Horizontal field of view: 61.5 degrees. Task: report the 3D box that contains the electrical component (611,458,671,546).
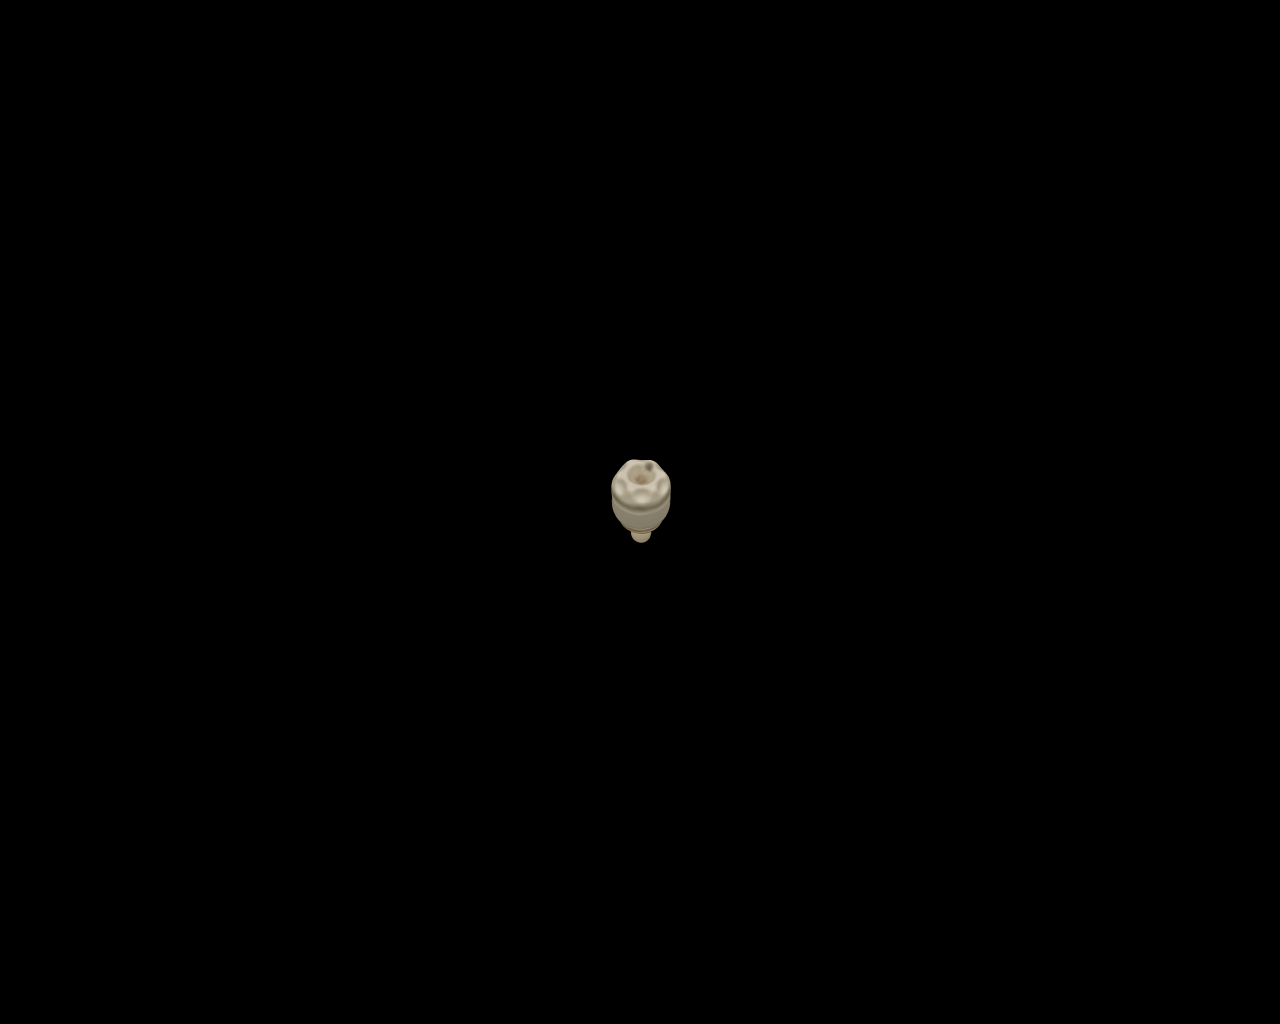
[{"bbox_3d":[0.001,-0.003,0.650,0.035,0.035,0.061,0,-40,0],"label":"electrical component"}]
